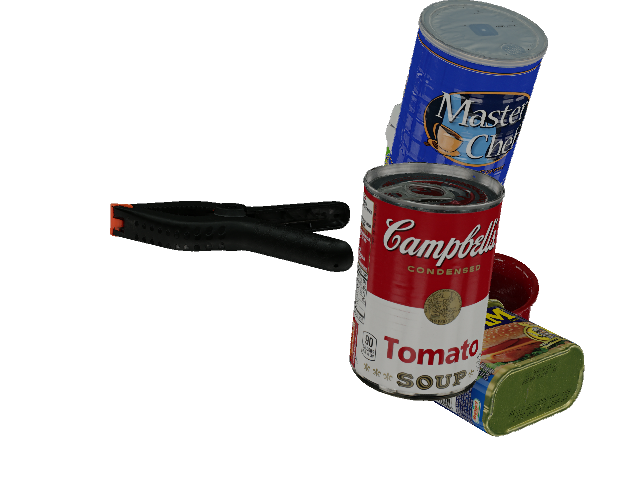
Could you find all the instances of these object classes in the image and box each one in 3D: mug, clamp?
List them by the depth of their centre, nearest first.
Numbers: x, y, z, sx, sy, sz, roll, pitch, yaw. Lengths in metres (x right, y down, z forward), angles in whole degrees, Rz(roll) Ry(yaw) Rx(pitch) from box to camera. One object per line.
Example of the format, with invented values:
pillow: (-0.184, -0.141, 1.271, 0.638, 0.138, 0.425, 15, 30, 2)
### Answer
clamp: (-0.069, -0.009, 0.882, 0.210, 0.036, 0.164, 2, 13, -7)
mug: (0.153, 0.063, 1.013, 0.093, 0.081, 0.117, -7, 39, -5)

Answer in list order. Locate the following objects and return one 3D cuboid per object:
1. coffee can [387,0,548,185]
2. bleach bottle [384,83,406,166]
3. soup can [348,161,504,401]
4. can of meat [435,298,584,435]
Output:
coffee can: (0.118, -0.112, 0.877, 0.102, 0.140, 0.103, 7, 37, -5)
bleach bottle: (0.102, -0.052, 1.219, 0.068, 0.251, 0.103, -3, 23, -15)
soup can: (0.051, 0.019, 0.530, 0.068, 0.102, 0.068, 4, 21, -2)
can of meat: (0.123, 0.089, 0.751, 0.101, 0.057, 0.084, -14, 27, -35)
